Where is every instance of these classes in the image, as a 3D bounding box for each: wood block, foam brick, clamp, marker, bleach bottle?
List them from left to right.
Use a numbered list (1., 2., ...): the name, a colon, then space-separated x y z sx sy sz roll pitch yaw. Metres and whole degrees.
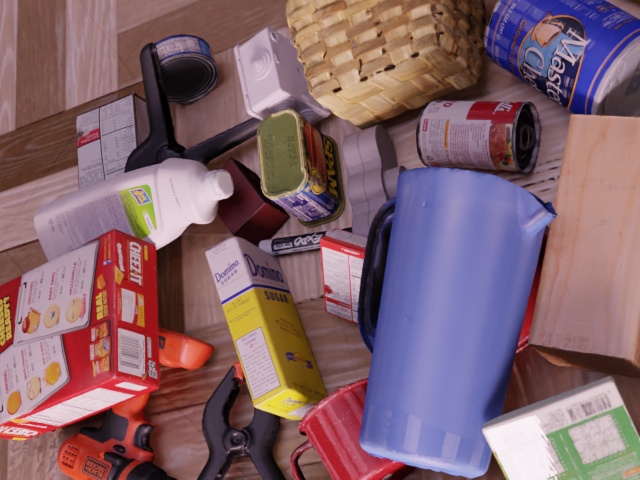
1. bleach bottle: -0.194 -0.023 1.151 0.251 0.068 0.102 -15 103 33
2. clamp: -0.168 -0.103 1.188 0.164 0.036 0.210 36 108 3
3. foam brick: -0.080 -0.039 1.143 0.051 0.053 0.078 -44 58 8
4. clamp: -0.069 0.207 1.053 0.120 0.039 0.171 6 69 4
5. marker: -0.007 0.001 1.107 0.121 0.020 0.020 -9 68 27
6. wood block: 0.251 0.006 0.919 0.090 0.090 0.206 6 75 30

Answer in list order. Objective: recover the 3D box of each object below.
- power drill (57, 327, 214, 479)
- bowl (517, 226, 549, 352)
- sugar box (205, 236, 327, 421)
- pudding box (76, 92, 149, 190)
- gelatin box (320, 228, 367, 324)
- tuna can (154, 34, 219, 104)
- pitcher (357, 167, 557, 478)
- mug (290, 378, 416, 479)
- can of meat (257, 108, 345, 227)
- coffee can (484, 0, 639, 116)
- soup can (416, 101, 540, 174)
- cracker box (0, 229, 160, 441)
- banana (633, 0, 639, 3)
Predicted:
1. power drill: -0.178 0.186 1.114 0.185 0.057 0.187 15 80 32
2. bowl: 0.141 0.030 0.993 0.162 0.055 0.162 -10 68 26
3. sugar box: -0.052 0.087 1.058 0.048 0.093 0.176 -28 61 17
4. pudding box: -0.243 -0.108 1.269 0.090 0.039 0.113 -17 67 22
5. gelatin box: 0.039 0.040 1.033 0.073 0.030 0.089 17 126 33
6. tuna can: -0.161 -0.196 1.225 0.086 0.086 0.034 -29 59 17
7. pitcher: 0.101 0.068 0.899 0.145 0.149 0.243 12 81 1
8. mug: 0.029 0.191 0.974 0.117 0.093 0.081 -30 64 -4
9. can of meat: -0.021 -0.075 1.104 0.058 0.083 0.102 -17 65 23
10. coffee can: 0.237 -0.176 0.984 0.140 0.102 0.103 41 95 33
11. soup can: 0.152 -0.100 1.026 0.102 0.068 0.068 5 75 31
12. cracker box: -0.264 0.104 1.122 0.214 0.072 0.164 -24 59 32
13. banana: 0.334 -0.198 0.977 0.070 0.037 0.198 -34 59 15
